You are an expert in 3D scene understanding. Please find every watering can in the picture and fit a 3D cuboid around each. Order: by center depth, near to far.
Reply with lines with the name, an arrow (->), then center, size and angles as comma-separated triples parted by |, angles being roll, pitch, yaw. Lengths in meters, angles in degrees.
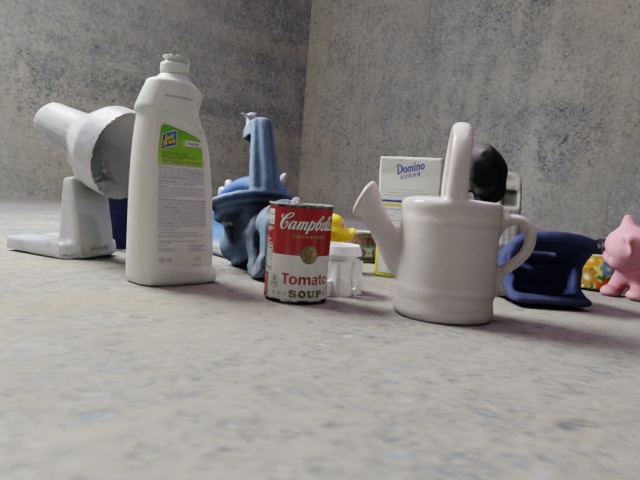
watering can -> 0.123, -0.021, 0.573 | 0.173, 0.194, 0.101 | 3, 5, -11

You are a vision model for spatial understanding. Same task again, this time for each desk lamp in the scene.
desk lamp -> -0.332, -0.083, 0.798 | 0.202, 0.213, 0.118 | 7, 5, 26

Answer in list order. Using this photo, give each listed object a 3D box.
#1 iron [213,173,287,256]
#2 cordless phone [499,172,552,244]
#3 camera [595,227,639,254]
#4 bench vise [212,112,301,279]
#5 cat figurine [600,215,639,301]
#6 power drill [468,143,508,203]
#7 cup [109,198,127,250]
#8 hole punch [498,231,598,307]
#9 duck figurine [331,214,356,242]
iron -> -0.130, -0.045, 0.969 | 0.119, 0.141, 0.257 | 0, 6, -41
cordless phone -> 0.401, -0.038, 1.123 | 0.148, 0.185, 0.094 | 4, 5, -9
camera -> 0.531, 0.025, 0.991 | 0.136, 0.101, 0.143 | 5, 5, 10
bench vise -> -0.065, -0.063, 0.768 | 0.206, 0.220, 0.122 | 9, 6, 42
cat figurine -> 0.447, 0.024, 0.811 | 0.128, 0.118, 0.067 | 1, 5, -33
power drill -> 0.272, -0.046, 0.952 | 0.075, 0.208, 0.230 | 6, 5, 18
cup -> -0.316, -0.033, 0.933 | 0.092, 0.095, 0.117 | 0, 6, -44
hole punch -> 0.269, 0.032, 0.707 | 0.108, 0.091, 0.101 | 4, 5, -5
duck figurine -> 0.008, 0.003, 0.853 | 0.105, 0.086, 0.077 | 3, 5, -18
